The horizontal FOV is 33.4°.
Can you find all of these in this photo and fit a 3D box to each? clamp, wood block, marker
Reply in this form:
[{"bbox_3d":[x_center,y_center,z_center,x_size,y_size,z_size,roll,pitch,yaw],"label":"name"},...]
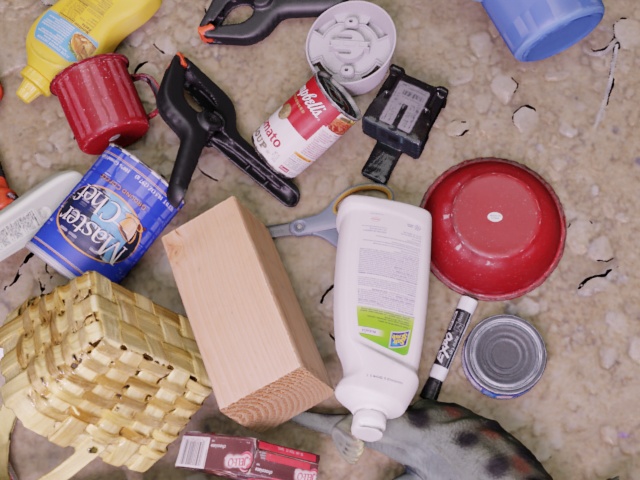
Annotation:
[{"bbox_3d":[-0.127,-0.114,1.141,0.164,0.036,0.210,-9,61,-45],"label":"clamp"},{"bbox_3d":[-0.073,0.074,1.059,0.091,0.090,0.206,-30,57,9],"label":"wood block"},{"bbox_3d":[0.133,0.116,1.111,0.020,0.020,0.121,23,78,8],"label":"marker"},{"bbox_3d":[-0.055,-0.266,1.211,0.171,0.039,0.120,-39,70,-2],"label":"clamp"}]

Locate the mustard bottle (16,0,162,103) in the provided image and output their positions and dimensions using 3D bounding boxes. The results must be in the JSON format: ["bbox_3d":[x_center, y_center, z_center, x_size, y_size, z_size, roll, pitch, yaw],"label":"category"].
[{"bbox_3d":[-0.273,-0.230,1.202,0.096,0.058,0.191,36,80,15],"label":"mustard bottle"}]

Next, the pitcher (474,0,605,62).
[{"bbox_3d":[0.200,-0.318,1.167,0.149,0.144,0.243,-32,77,29],"label":"pitcher"}]

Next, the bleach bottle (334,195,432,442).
[{"bbox_3d":[0.052,0.076,1.040,0.102,0.068,0.250,10,54,0],"label":"bleach bottle"}]

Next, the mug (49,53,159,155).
[{"bbox_3d":[-0.227,-0.149,1.170,0.117,0.093,0.081,-19,79,-31],"label":"mug"}]

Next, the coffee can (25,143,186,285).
[{"bbox_3d":[-0.224,-0.016,1.121,0.103,0.103,0.140,36,80,11],"label":"coffee can"}]

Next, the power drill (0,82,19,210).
[{"bbox_3d":[-0.420,-0.087,1.173,0.184,0.057,0.188,-23,75,-3],"label":"power drill"}]

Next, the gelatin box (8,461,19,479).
[{"bbox_3d":[-0.355,0.260,1.093,0.089,0.030,0.073,-31,76,-5],"label":"gelatin box"}]

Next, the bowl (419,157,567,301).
[{"bbox_3d":[0.183,-0.019,1.125,0.162,0.055,0.162,-1,75,3],"label":"bowl"}]

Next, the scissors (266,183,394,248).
[{"bbox_3d":[-0.008,0.001,1.150,0.201,0.016,0.096,-23,76,-3],"label":"scissors"}]

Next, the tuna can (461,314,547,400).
[{"bbox_3d":[0.189,0.120,1.099,0.086,0.034,0.086,-1,75,3],"label":"tuna can"}]

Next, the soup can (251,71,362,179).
[{"bbox_3d":[-0.015,-0.121,1.137,0.102,0.068,0.068,-41,75,21],"label":"soup can"}]

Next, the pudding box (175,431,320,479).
[{"bbox_3d":[-0.070,0.214,1.034,0.114,0.089,0.039,-4,68,45],"label":"pudding box"}]
